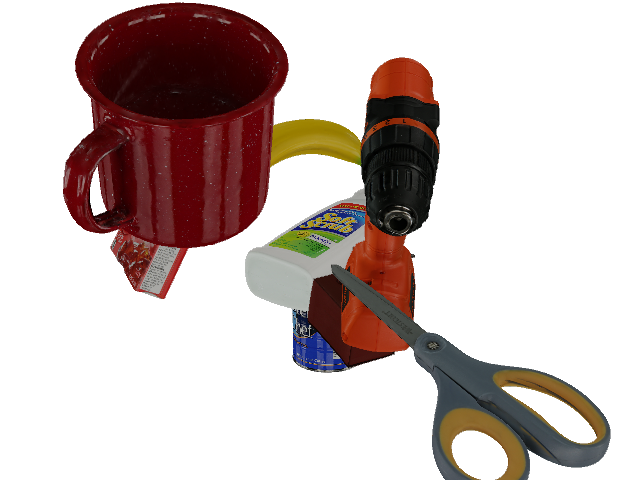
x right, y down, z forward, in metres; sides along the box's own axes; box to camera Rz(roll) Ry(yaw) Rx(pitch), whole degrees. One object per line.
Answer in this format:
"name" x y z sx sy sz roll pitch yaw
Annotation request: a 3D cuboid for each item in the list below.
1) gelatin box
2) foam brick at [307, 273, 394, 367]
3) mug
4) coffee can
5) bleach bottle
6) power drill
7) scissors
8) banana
"gelatin box" -0.135 -0.005 0.860 0.030 0.073 0.089 20 14 -31
"foam brick" 0.030 0.069 0.977 0.052 0.051 0.078 -13 36 -28
"mug" -0.070 -0.044 0.489 0.093 0.081 0.117 28 49 21
"coffee can" 0.010 0.102 1.513 0.103 0.140 0.103 -1 20 0
"bleach bottle" 0.018 -0.006 1.324 0.103 0.068 0.250 17 36 28
"power drill" 0.050 -0.012 0.758 0.057 0.188 0.184 8 38 2
"scissors" 0.055 0.074 0.571 0.202 0.016 0.096 25 46 33
"banana" -0.020 -0.098 1.126 0.197 0.037 0.070 -7 49 -41
